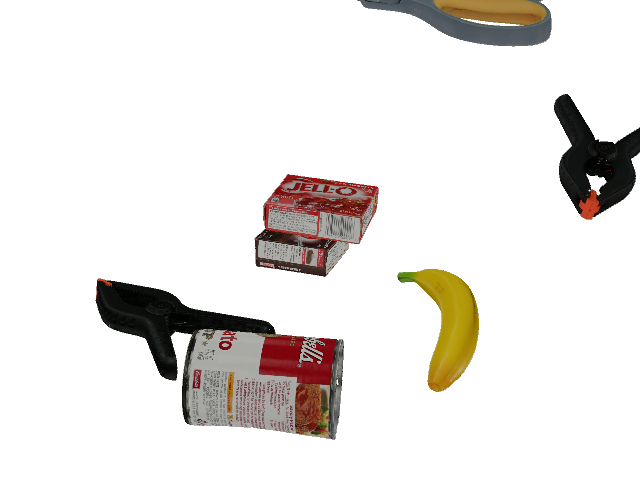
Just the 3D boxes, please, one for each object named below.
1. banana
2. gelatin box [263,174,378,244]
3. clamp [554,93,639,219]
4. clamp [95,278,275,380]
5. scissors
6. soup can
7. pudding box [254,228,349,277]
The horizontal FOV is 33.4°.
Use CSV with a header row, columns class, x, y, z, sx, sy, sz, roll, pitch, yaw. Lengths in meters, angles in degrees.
class,x,y,z,sx,sy,sz,roll,pitch,yaw
banana,0.128,0.081,1.080,0.070,0.037,0.198,-28,28,11
gelatin box,0.001,-0.030,0.953,0.089,0.030,0.073,9,26,12
clamp,0.290,-0.094,1.139,0.120,0.039,0.171,18,47,19
clamp,-0.176,0.090,1.158,0.210,0.036,0.164,19,20,27
scissors,0.051,-0.157,0.653,0.202,0.016,0.096,20,44,25
soup can,-0.038,0.097,0.728,0.102,0.068,0.068,4,0,5
pudding box,-0.020,0.003,1.268,0.090,0.039,0.113,8,21,14
